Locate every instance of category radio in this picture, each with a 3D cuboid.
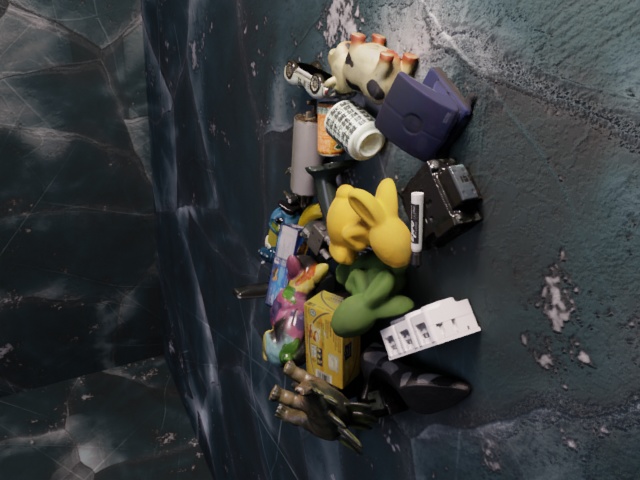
[{"bbox_3d":[0.046,0.234,1.198,0.131,0.073,0.229,43,134,48],"label":"radio"}]

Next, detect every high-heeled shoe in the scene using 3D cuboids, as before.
[{"bbox_3d":[0.175,0.238,0.999,0.249,0.145,0.086,-12,124,37],"label":"high-heeled shoe"}]

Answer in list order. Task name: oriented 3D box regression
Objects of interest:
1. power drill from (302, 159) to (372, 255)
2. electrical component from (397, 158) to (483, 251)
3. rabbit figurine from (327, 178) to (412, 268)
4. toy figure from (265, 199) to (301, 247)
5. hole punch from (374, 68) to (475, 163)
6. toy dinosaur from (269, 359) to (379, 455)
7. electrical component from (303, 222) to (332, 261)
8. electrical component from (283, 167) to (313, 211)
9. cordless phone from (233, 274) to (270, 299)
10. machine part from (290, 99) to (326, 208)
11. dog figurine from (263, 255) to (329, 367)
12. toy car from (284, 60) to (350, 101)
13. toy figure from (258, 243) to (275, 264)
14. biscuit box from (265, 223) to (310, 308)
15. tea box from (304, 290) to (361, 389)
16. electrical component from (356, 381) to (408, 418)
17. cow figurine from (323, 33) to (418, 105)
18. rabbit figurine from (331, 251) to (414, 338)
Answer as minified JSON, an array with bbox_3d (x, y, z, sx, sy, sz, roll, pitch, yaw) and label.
[{"bbox_3d":[0.044,-0.059,1.100,0.232,0.086,0.207,5,111,53],"label":"power drill"},{"bbox_3d":[0.189,-0.060,0.836,0.115,0.058,0.134,68,151,17],"label":"electrical component"},{"bbox_3d":[0.098,-0.024,0.914,0.173,0.122,0.162,42,142,49],"label":"rabbit figurine"},{"bbox_3d":[-0.091,-0.021,1.364,0.089,0.082,0.180,61,146,35],"label":"toy figure"},{"bbox_3d":[0.155,-0.189,0.822,0.116,0.092,0.142,59,143,27],"label":"hole punch"},{"bbox_3d":[0.013,0.358,1.096,0.199,0.105,0.470,24,160,18],"label":"toy dinosaur"},{"bbox_3d":[-0.002,-0.003,1.099,0.094,0.021,0.063,50,139,32],"label":"electrical component"},{"bbox_3d":[-0.052,-0.128,1.287,0.078,0.045,0.102,50,141,46],"label":"electrical component"},{"bbox_3d":[-0.116,0.133,1.356,0.147,0.184,0.088,35,126,54],"label":"cordless phone"},{"bbox_3d":[-0.023,-0.185,1.177,0.079,0.079,0.243,41,135,50],"label":"machine part"},{"bbox_3d":[-0.048,0.137,1.126,0.192,0.108,0.219,-76,0,-56],"label":"dog figurine"},{"bbox_3d":[-0.008,-0.324,1.097,0.202,0.073,0.056,46,134,48],"label":"toy car"},{"bbox_3d":[-0.080,0.057,1.327,0.155,0.064,0.057,27,176,15],"label":"toy figure"},{"bbox_3d":[-0.071,0.065,1.254,0.059,0.063,0.202,19,102,34],"label":"biscuit box"},{"bbox_3d":[0.026,0.198,1.073,0.098,0.068,0.169,18,119,34],"label":"tea box"},{"bbox_3d":[0.124,0.328,1.111,0.119,0.048,0.075,-49,55,57],"label":"electrical component"},{"bbox_3d":[0.077,-0.292,0.941,0.195,0.085,0.127,48,134,44],"label":"cow figurine"},{"bbox_3d":[0.093,0.108,0.955,0.159,0.170,0.121,-19,116,46],"label":"rabbit figurine"}]
